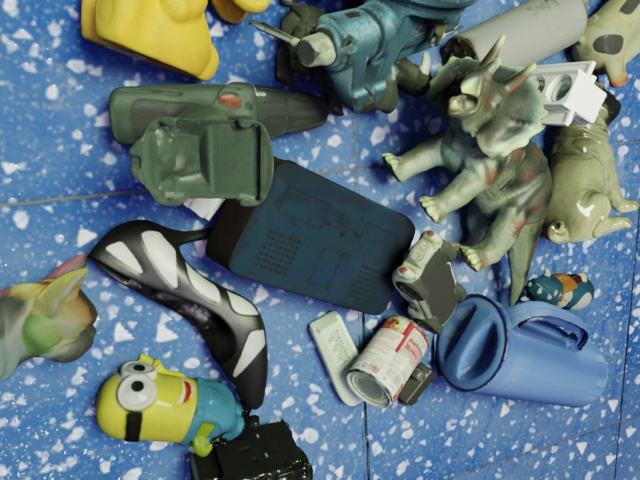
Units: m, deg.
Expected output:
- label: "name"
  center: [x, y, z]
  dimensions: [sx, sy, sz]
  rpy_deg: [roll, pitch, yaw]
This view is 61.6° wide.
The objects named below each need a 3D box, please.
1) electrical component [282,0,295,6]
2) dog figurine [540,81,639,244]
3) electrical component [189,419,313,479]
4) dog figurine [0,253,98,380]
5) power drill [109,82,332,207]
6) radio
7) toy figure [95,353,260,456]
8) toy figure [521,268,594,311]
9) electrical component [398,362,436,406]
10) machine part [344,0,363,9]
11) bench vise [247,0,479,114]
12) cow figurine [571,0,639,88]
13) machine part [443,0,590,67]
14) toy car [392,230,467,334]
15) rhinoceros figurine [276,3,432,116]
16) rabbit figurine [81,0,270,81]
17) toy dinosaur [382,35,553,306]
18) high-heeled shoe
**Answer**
- label: "electrical component"
  center: [-0.024, -0.273, 0.559]
  dimensions: [0.078, 0.102, 0.045]
  rpy_deg: [20, 98, -14]
- label: "dog figurine"
  center: [0.339, -0.106, 0.720]
  dimensions: [0.172, 0.121, 0.190]
  rpy_deg: [-35, 112, -46]
- label: "electrical component"
  center: [-0.087, 0.276, 0.650]
  dimensions: [0.134, 0.115, 0.058]
  rpy_deg: [-5, 102, -22]
- label: "dog figurine"
  center: [-0.331, 0.070, 0.516]
  dimensions: [0.219, 0.109, 0.191]
  rpy_deg: [-38, 110, -14]
- label: "power drill"
  center: [-0.088, -0.107, 0.512]
  dimensions: [0.232, 0.207, 0.085]
  rpy_deg: [-1, 122, -9]
- label: "radio"
  center: [-0.001, -0.002, 0.619]
  dimensions: [0.229, 0.073, 0.131]
  rpy_deg: [21, 93, -37]
- label: "toy figure"
  center: [-0.164, 0.199, 0.622]
  dimensions: [0.180, 0.082, 0.089]
  rpy_deg: [23, 91, -26]
- label: "toy figure"
  center: [0.351, 0.074, 0.782]
  dimensions: [0.154, 0.058, 0.064]
  rpy_deg: [4, 98, -44]
- label: "electrical component"
  center: [0.132, 0.201, 0.744]
  dimensions: [0.063, 0.021, 0.094]
  rpy_deg: [-50, 152, -4]
- label: "machine part"
  center: [0.042, -0.326, 0.588]
  dimensions: [0.039, 0.084, 0.138]
  rpy_deg: [-42, 126, -39]
- label: "bench vise"
  center: [0.070, -0.244, 0.485]
  dimensions: [0.224, 0.129, 0.240]
  rpy_deg: [-20, 146, -30]
- label: "cow figurine"
  center: [0.421, -0.313, 0.730]
  dimensions: [0.195, 0.086, 0.127]
  rpy_deg: [-44, 120, -6]
- label: "machine part"
  center: [0.245, -0.251, 0.676]
  dimensions: [0.243, 0.079, 0.079]
  rpy_deg: [-28, 111, -12]
- label: "toy car"
  center: [0.137, 0.057, 0.675]
  dimensions: [0.073, 0.056, 0.201]
  rpy_deg: [-52, 146, -12]
- label: "rhinoceros figurine"
  center: [0.040, -0.202, 0.616]
  dimensions: [0.190, 0.073, 0.112]
  rpy_deg: [17, 85, -22]
- label: "rabbit figurine"
  center: [-0.130, -0.249, 0.509]
  dimensions: [0.162, 0.122, 0.173]
  rpy_deg: [9, 98, -27]
- label: "toy dinosaur"
  center: [0.219, -0.071, 0.661]
  dimensions: [0.192, 0.131, 0.404]
  rpy_deg: [-39, 132, 11]
- label: "high-heeled shoe"
  center: [-0.148, 0.093, 0.590]
  dimensions: [0.145, 0.086, 0.248]
  rpy_deg: [-19, 92, -35]
